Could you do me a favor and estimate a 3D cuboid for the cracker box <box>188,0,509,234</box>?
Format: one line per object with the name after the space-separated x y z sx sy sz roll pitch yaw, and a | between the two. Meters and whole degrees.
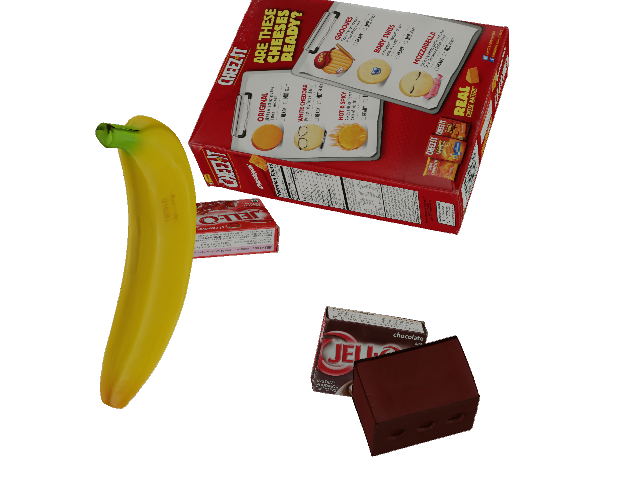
0.027 -0.104 0.844 0.214 0.164 0.072 11 -29 16 | cracker box

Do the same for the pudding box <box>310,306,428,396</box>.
0.052 0.125 1.158 0.113 0.090 0.039 8 23 -6 | pudding box

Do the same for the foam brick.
0.066 0.109 0.747 0.078 0.051 0.053 -13 -36 -10 | foam brick

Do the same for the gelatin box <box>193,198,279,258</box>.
-0.090 -0.013 1.022 0.089 0.030 0.073 -5 25 -16 | gelatin box

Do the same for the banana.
-0.097 0.006 0.583 0.037 0.198 0.069 32 45 29 | banana
